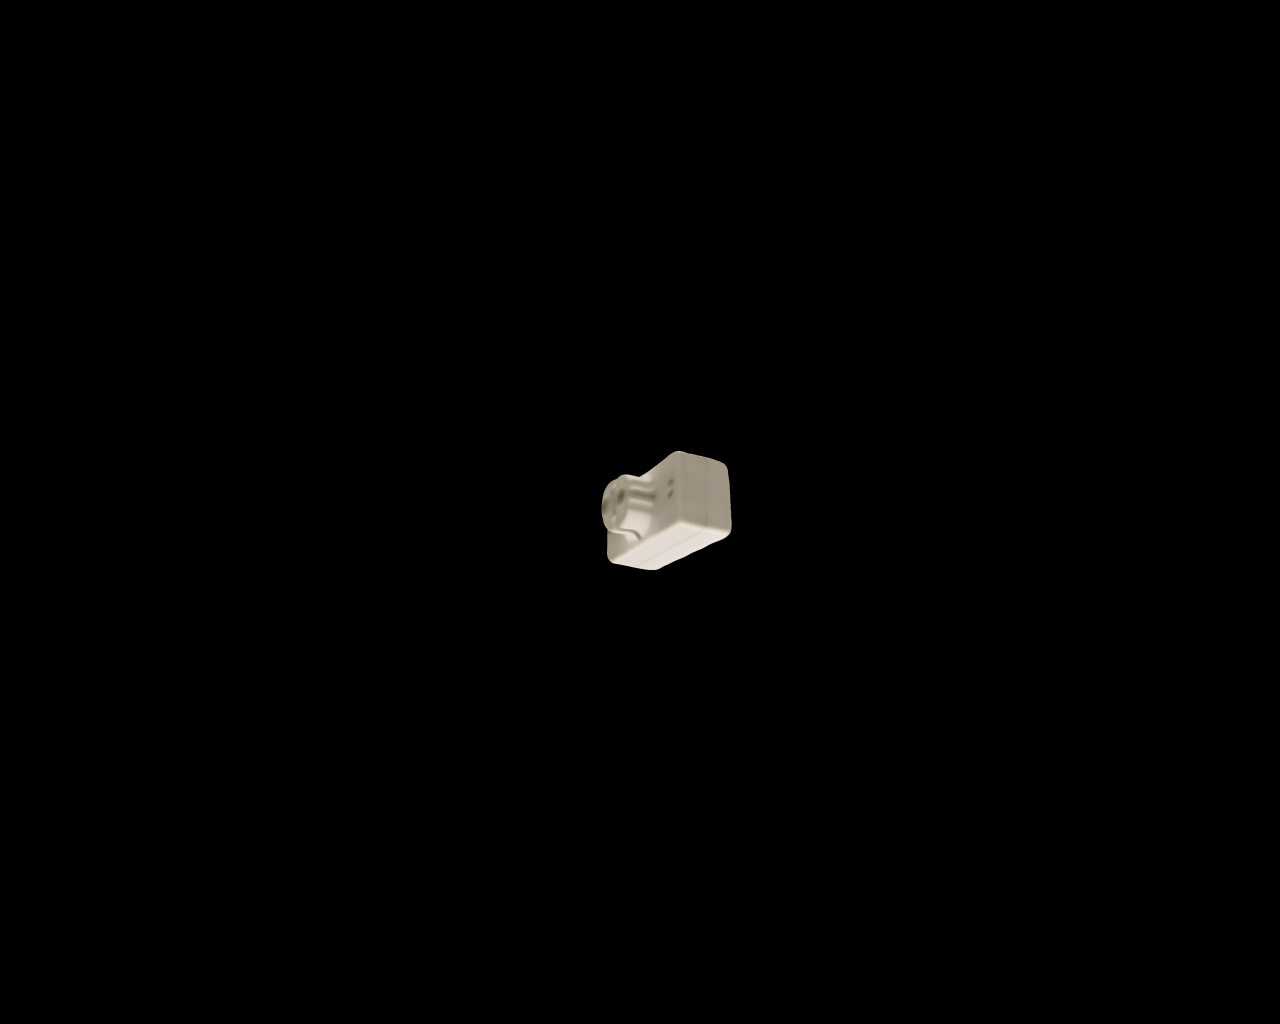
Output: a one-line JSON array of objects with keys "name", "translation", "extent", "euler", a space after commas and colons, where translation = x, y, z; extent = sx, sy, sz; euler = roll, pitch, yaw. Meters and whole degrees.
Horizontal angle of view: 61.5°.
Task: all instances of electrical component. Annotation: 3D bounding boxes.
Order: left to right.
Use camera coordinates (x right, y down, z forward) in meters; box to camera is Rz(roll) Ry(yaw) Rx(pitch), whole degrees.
[{"name": "electrical component", "translation": [0.001, -0.003, 0.650], "extent": [0.076, 0.047, 0.083], "euler": [13, -26, -29]}]
